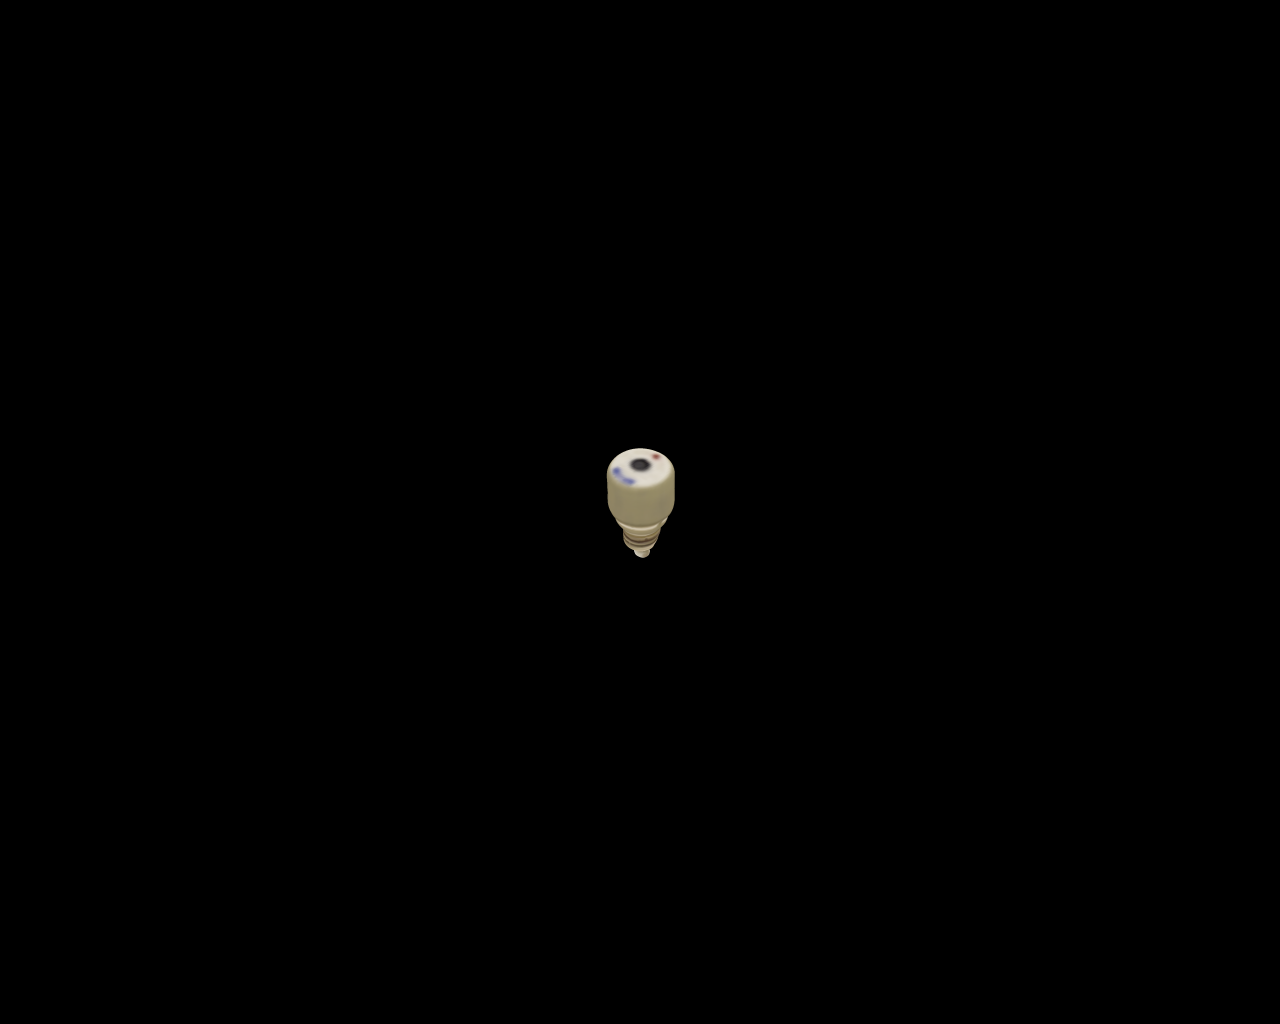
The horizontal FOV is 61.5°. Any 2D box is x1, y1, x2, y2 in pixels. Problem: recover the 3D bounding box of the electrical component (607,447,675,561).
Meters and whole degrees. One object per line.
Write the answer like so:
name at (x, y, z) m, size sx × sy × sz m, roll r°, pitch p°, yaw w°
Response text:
electrical component at (0.001, -0.003, 0.650) m, size 0.040 × 0.078 × 0.040 m, roll 0°, pitch 42°, yaw 0°
